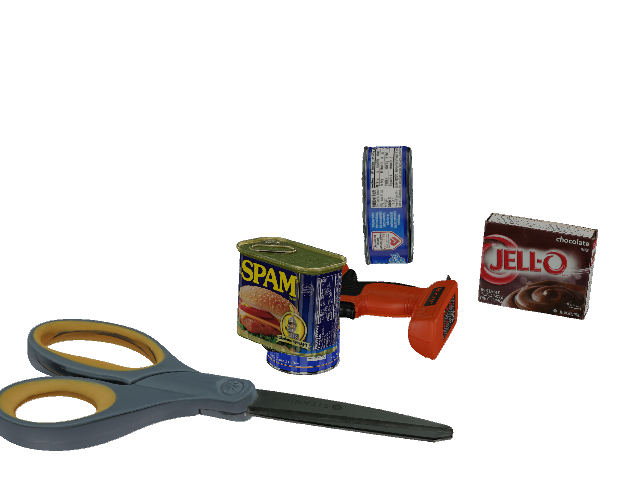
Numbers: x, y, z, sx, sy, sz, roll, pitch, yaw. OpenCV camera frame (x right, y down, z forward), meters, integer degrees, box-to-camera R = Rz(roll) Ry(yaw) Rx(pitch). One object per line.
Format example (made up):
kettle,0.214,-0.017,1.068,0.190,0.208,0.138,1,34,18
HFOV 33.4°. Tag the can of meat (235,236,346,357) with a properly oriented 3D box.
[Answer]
can of meat,-0.029,0.049,0.942,0.102,0.084,0.057,16,20,40

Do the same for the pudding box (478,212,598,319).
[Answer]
pudding box,0.222,0.025,1.093,0.114,0.090,0.039,9,23,18

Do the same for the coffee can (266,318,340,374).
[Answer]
coffee can,-0.023,0.098,1.455,0.103,0.140,0.103,1,19,-1

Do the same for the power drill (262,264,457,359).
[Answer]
power drill,0.044,0.078,1.154,0.188,0.057,0.184,9,29,21

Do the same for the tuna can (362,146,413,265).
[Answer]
tuna can,0.049,-0.025,0.766,0.034,0.086,0.086,-1,0,6

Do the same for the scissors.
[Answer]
scissors,-0.054,0.075,0.457,0.202,0.016,0.096,15,30,24
